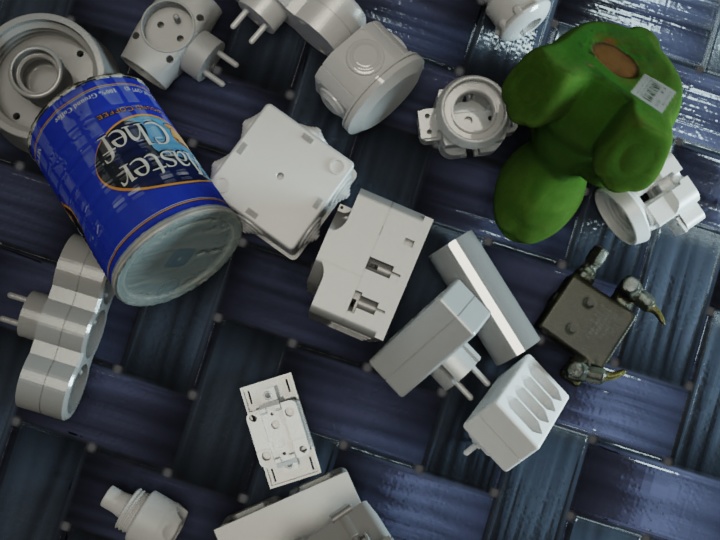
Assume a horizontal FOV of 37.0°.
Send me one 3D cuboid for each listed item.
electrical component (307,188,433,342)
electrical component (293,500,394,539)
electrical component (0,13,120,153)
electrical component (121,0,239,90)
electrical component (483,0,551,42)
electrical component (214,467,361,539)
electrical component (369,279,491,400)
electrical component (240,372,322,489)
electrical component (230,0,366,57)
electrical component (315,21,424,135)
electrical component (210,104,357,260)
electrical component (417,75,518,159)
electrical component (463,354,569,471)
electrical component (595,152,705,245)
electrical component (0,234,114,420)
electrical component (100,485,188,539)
[{"bbox_3d":[0.000,0.000,0.783,0.062,0.150,0.089,23,85,-1],"label":"electrical component"},{"bbox_3d":[-0.027,0.219,0.742,0.121,0.078,0.063,-34,58,-4],"label":"electrical component"},{"bbox_3d":[-0.243,-0.145,0.832,0.108,0.060,0.108,0,85,-2],"label":"electrical component"},{"bbox_3d":[-0.133,-0.175,0.846,0.079,0.044,0.077,35,85,1],"label":"electrical component"},{"bbox_3d":[0.118,-0.217,0.858,0.048,0.048,0.062,-33,80,-4],"label":"electrical component"},{"bbox_3d":[-0.022,0.255,0.806,0.105,0.060,0.186,-23,86,-3],"label":"electrical component"},{"bbox_3d":[0.066,0.065,0.813,0.075,0.047,0.083,47,118,2],"label":"electrical component"},{"bbox_3d":[-0.061,0.122,0.814,0.042,0.064,0.081,-18,86,-2],"label":"electrical component"},{"bbox_3d":[-0.070,-0.212,0.847,0.138,0.052,0.073,39,85,2],"label":"electrical component"},{"bbox_3d":[0.007,-0.148,0.831,0.080,0.080,0.051,-42,82,-4],"label":"electrical component"},{"bbox_3d":[-0.061,-0.069,0.838,0.100,0.048,0.099,36,84,2],"label":"electrical component"},{"bbox_3d":[0.086,-0.119,0.842,0.078,0.057,0.058,-6,86,-2],"label":"electrical component"},{"bbox_3d":[0.107,0.117,0.820,0.047,0.083,0.076,47,124,2],"label":"electrical component"},{"bbox_3d":[0.222,-0.056,0.841,0.057,0.058,0.078,-33,87,-7],"label":"electrical component"},{"bbox_3d":[-0.237,0.038,0.821,0.074,0.052,0.138,17,85,0],"label":"electrical component"},{"bbox_3d":[-0.166,0.186,0.816,0.062,0.043,0.043,29,85,3],"label":"electrical component"}]
